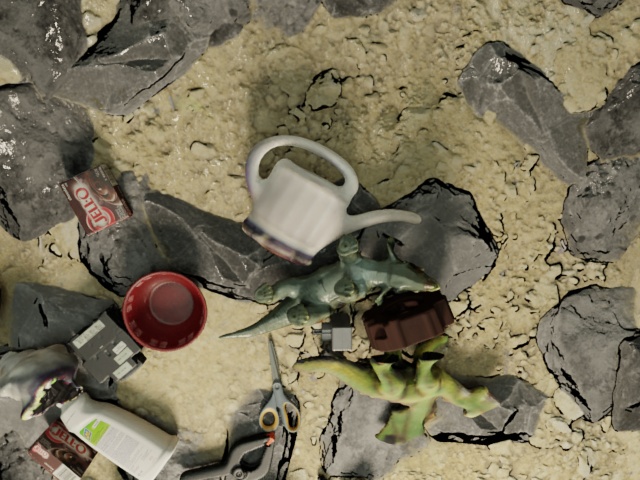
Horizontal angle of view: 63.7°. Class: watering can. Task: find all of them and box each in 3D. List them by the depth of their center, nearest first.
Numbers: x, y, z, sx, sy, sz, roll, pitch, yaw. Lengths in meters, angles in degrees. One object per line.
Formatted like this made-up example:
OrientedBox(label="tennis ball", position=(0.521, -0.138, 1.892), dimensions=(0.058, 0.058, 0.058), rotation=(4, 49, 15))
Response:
OrientedBox(label="watering can", position=(0.003, -0.049, 0.973), dimensions=(0.346, 0.223, 0.105), rotation=(30, 7, -8))

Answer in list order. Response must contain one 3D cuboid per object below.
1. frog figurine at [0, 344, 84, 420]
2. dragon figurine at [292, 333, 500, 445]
OrientedBox(label="frog figurine", position=(-0.552, 0.248, 0.991), dimensions=(0.161, 0.120, 0.139), rotation=(33, 47, 24))
OrientedBox(label="dragon figurine", position=(0.156, 0.315, 1.031), dimensions=(0.410, 0.239, 0.124), rotation=(-5, 17, -3))
